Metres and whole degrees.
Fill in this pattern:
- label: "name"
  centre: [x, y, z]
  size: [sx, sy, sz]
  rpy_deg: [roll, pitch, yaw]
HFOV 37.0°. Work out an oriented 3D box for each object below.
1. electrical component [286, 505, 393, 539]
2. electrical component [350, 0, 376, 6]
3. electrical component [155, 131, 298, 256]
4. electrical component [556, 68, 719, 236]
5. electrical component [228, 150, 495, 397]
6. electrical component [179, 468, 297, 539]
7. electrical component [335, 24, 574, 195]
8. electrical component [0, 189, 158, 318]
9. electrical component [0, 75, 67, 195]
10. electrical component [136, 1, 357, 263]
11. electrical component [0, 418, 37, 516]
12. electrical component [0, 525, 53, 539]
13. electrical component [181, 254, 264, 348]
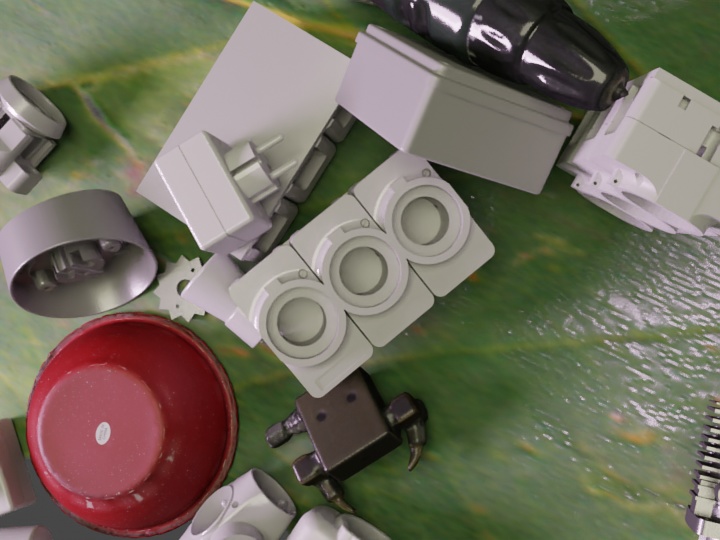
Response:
- label: "electrical component"
  centre: [-0.006, 0.201, 0.709]
  size: [0.095, 0.054, 0.059]
  rpy_deg: [35, 93, 11]
- label: "electrical component"
  centre: [0.009, -0.218, 0.741]
  size: [0.043, 0.043, 0.062]
  rpy_deg: [12, 80, 11]
- label: "electrical component"
  centre: [-0.076, -0.057, 0.678]
  size: [0.077, 0.047, 0.065]
  rpy_deg: [-31, 81, 7]
- label: "electrical component"
  centre: [0.178, -0.062, 0.637]
  size: [0.089, 0.150, 0.061]
  rpy_deg: [30, 93, -2]
- label: "electrical component"
  centre: [0.000, 0.000, 0.696]
  size: [0.150, 0.062, 0.089]
  rpy_deg: [-39, 95, -4]
- label: "electrical component"
  centre: [-0.083, 0.181, 0.714]
  size: [0.077, 0.079, 0.044]
  rpy_deg: [-45, 108, 5]
- label: "electrical component"
  centre: [0.057, -0.100, 0.668]
  size: [0.109, 0.108, 0.056]
  rpy_deg: [14, 108, -30]
- label: "electrical component"
  centre: [-0.196, -0.010, 0.740]
  size: [0.099, 0.099, 0.064]
  rpy_deg: [-27, 76, 8]
- label: "electrical component"
  centre: [-0.250, -0.102, 0.774]
  size: [0.057, 0.058, 0.078]
  rpy_deg: [-45, 80, 8]
- label: "electrical component"
  centre: [-0.068, -0.090, 0.737]
  size: [0.089, 0.062, 0.150]
  rpy_deg: [33, 93, 11]
- label: "electrical component"
  centre: [-0.273, 0.144, 0.752]
  size: [0.047, 0.077, 0.065]
  rpy_deg: [-21, 83, 8]
- label: "electrical component"
  centre: [-0.255, 0.203, 0.763]
  size: [0.078, 0.040, 0.040]
  rpy_deg: [-5, 85, 11]
- label: "electrical component"
  centre: [-0.084, 0.022, 0.740]
  size: [0.065, 0.044, 0.044]
  rpy_deg: [41, 94, -3]
